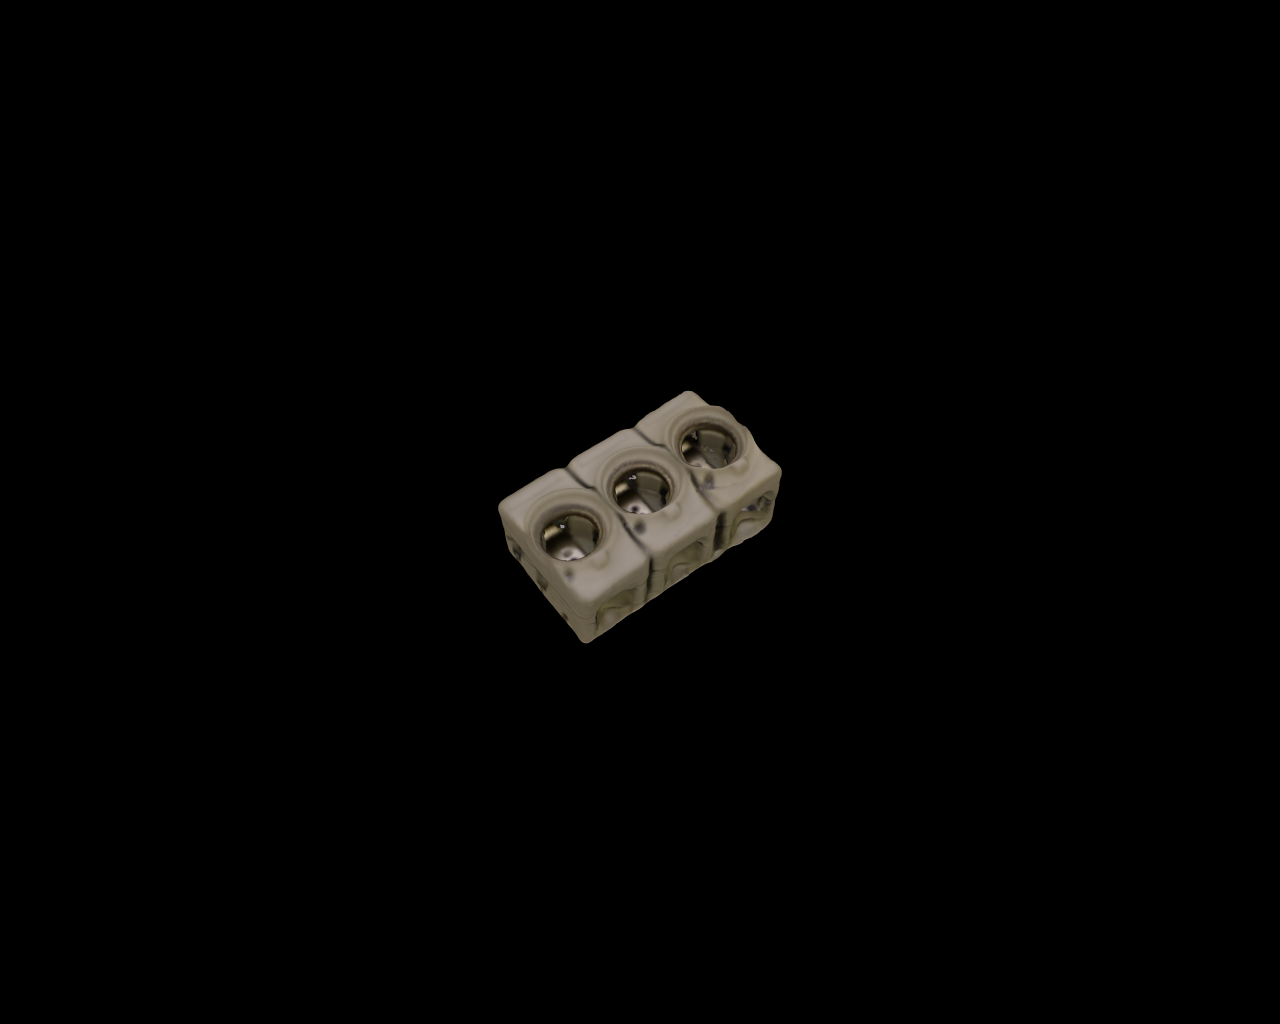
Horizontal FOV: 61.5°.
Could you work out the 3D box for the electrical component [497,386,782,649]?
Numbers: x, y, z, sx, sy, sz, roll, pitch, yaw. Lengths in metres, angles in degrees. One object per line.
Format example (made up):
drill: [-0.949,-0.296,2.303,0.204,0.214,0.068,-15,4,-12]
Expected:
electrical component: [0.001,-0.003,0.650,0.150,0.089,0.061,-33,-29,-21]
